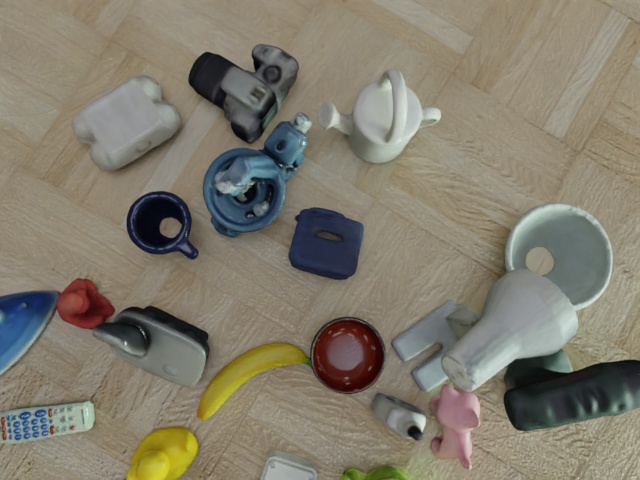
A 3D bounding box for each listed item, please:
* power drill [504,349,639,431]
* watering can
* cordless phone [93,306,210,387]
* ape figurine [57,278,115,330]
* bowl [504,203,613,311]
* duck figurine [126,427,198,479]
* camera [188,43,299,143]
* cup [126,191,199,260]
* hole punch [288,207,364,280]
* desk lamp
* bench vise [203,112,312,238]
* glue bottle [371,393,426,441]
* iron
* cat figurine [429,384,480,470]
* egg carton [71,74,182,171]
[{"bbox_3d":[0.358,0.202,0.809,0.229,0.208,0.076,-17,86,-4],"label":"power drill"},{"bbox_3d":[0.089,-0.179,0.836,0.173,0.194,0.101,-25,86,-5],"label":"watering can"},{"bbox_3d":[-0.233,0.152,0.793,0.147,0.185,0.094,21,84,-1],"label":"cordless phone"},{"bbox_3d":[-0.353,0.094,0.838,0.076,0.092,0.078,-4,85,-3],"label":"ape figurine"},{"bbox_3d":[0.357,0.029,0.891,0.167,0.074,0.167,0,85,-3],"label":"bowl"},{"bbox_3d":[-0.231,0.319,0.827,0.104,0.086,0.077,-27,87,-5],"label":"duck figurine"},{"bbox_3d":[-0.122,-0.245,0.878,0.137,0.100,0.143,32,84,0],"label":"camera"},{"bbox_3d":[-0.220,-0.013,0.854,0.118,0.095,0.092,42,84,1],"label":"cup"},{"bbox_3d":[0.008,0.003,0.867,0.108,0.091,0.101,14,84,-2],"label":"hole punch"},{"bbox_3d":[0.225,0.139,0.805,0.203,0.213,0.118,-34,87,-5],"label":"desk lamp"},{"bbox_3d":[-0.095,-0.107,0.806,0.121,0.219,0.207,21,84,-1],"label":"bench vise"},{"bbox_3d":[0.120,0.256,0.808,0.078,0.173,0.037,22,84,0],"label":"glue bottle"},{"bbox_3d":[-0.503,0.146,0.801,0.258,0.141,0.118,-35,87,-5],"label":"iron"},{"bbox_3d":[0.204,0.270,0.839,0.067,0.117,0.128,-5,85,-3],"label":"cat figurine"},{"bbox_3d":[-0.294,-0.178,0.878,0.150,0.069,0.107,-35,87,-5],"label":"egg carton"}]
